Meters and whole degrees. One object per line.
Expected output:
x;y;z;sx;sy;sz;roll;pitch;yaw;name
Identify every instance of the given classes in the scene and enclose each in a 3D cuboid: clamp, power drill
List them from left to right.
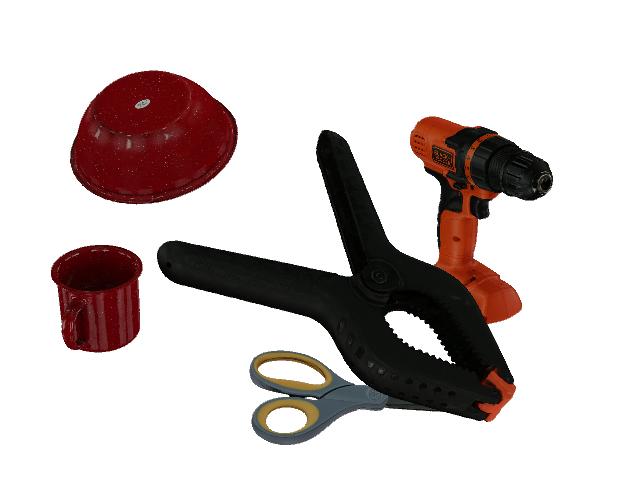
0.019;0.033;0.625;0.164;0.210;0.036;-31;-22;-35;clamp
0.157;-0.018;1.037;0.057;0.188;0.185;-16;27;-25;power drill

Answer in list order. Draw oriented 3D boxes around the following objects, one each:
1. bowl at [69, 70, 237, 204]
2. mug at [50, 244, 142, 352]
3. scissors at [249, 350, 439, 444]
-0.161;-0.109;0.995;0.162;0.162;0.055;0;-42;8;bowl
-0.234;0.069;1.105;0.093;0.081;0.117;9;32;11;mug
0.032;0.142;0.872;0.202;0.096;0.016;16;-41;11;scissors
